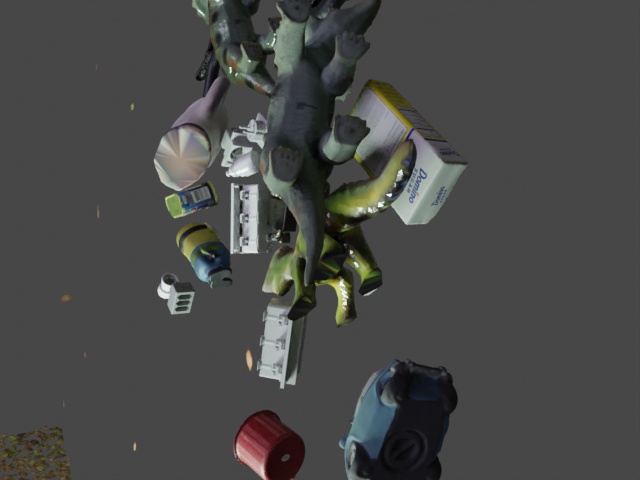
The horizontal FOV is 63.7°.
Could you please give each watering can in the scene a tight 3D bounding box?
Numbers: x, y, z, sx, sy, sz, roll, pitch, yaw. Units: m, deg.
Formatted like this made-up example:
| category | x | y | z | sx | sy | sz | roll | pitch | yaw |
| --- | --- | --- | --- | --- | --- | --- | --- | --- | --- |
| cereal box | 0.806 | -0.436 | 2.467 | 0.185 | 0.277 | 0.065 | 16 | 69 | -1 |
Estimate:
| category | x | y | z | sx | sy | sz | roll | pitch | yaw |
| --- | --- | --- | --- | --- | --- | --- | --- | --- | --- |
| watering can | -0.274 | -0.183 | 1.090 | 0.341 | 0.103 | 0.230 | -55 | 14 | 35 |

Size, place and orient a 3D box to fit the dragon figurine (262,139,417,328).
| category | x | y | z | sx | sy | sz | roll | pitch | yaw |
| --- | --- | --- | --- | --- | --- | --- | --- | --- | --- |
| dragon figurine | 0.002 | -0.035 | 0.699 | 0.401 | 0.122 | 0.248 | -62 | 36 | 39 |
